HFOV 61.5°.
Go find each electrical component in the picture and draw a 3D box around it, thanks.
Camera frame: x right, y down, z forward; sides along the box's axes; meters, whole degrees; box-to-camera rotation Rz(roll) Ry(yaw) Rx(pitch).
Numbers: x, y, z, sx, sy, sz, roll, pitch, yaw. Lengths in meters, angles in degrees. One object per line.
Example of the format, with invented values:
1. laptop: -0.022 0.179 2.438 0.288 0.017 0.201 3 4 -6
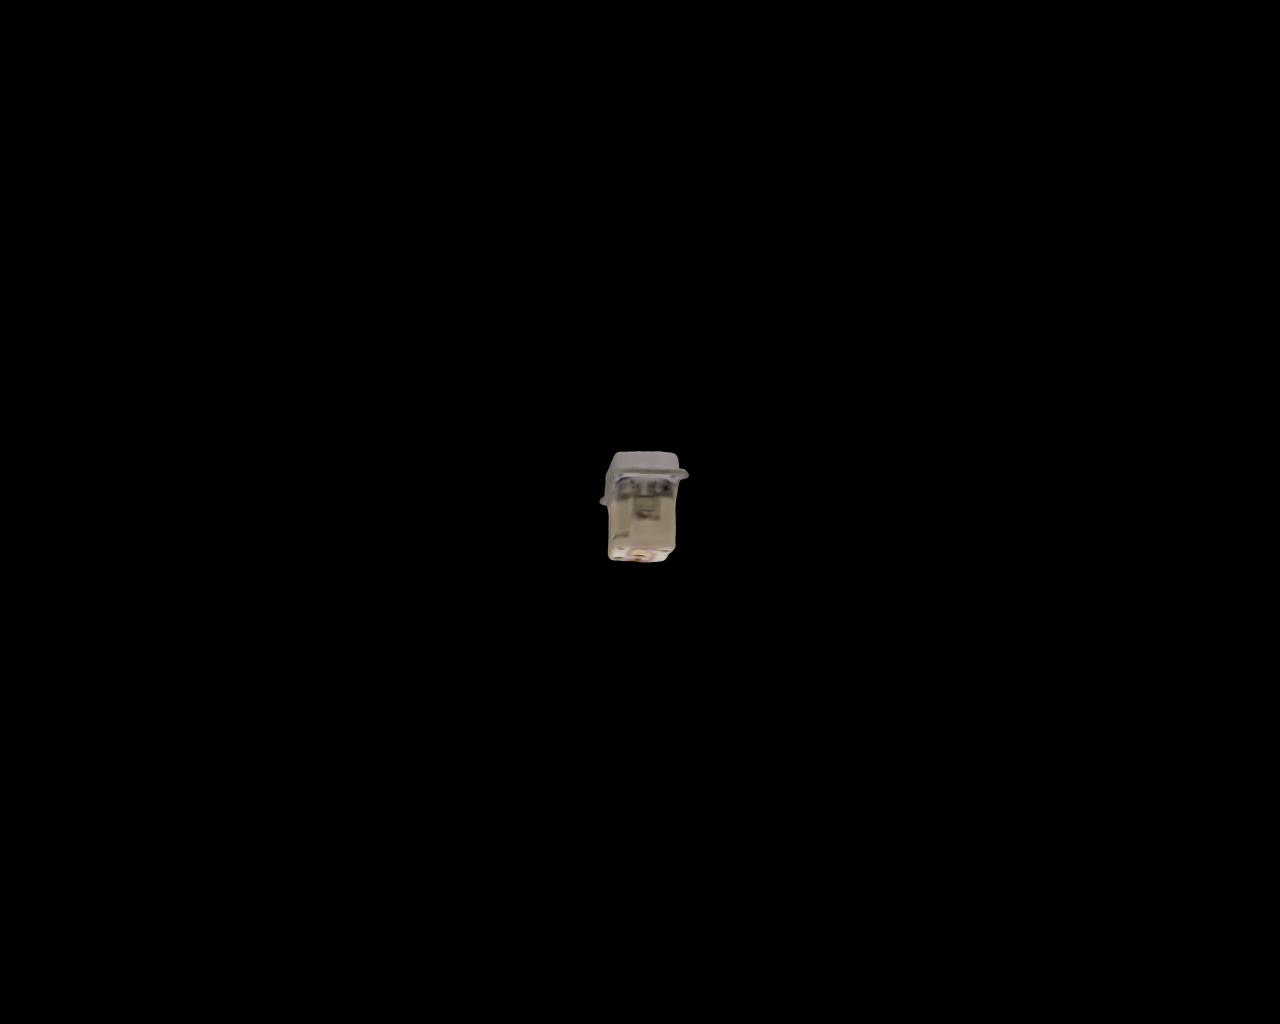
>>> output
1. electrical component: 0.001 -0.003 0.650 0.042 0.064 0.081 2 -14 -7
